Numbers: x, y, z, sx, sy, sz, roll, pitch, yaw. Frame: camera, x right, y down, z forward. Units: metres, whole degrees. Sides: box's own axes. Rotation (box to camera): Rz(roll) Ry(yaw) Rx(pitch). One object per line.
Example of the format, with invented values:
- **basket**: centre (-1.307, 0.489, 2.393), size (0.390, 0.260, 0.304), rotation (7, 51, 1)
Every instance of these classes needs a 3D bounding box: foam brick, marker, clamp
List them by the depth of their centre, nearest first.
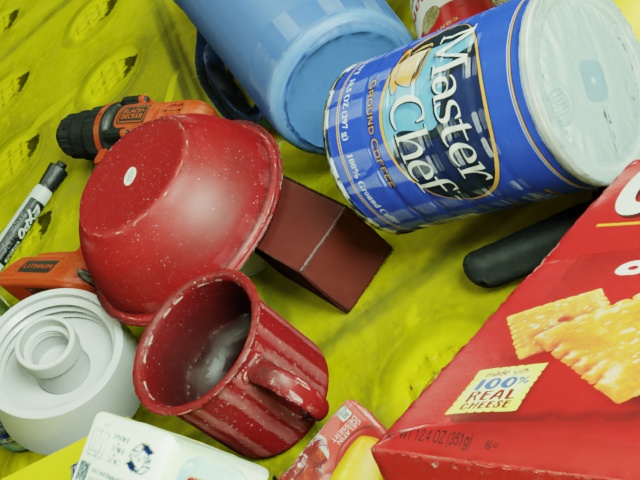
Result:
- **clamp**: centre (0.152, -0.014, 0.556), size (0.172, 0.039, 0.120), rotation (19, 79, 55)
- **foam brick**: centre (-0.004, 0.001, 0.671), size (0.051, 0.053, 0.078), rotation (-53, 40, -7)
- **marker**: centre (-0.262, -0.019, 0.945), size (0.020, 0.020, 0.121), rotation (17, 71, 48)

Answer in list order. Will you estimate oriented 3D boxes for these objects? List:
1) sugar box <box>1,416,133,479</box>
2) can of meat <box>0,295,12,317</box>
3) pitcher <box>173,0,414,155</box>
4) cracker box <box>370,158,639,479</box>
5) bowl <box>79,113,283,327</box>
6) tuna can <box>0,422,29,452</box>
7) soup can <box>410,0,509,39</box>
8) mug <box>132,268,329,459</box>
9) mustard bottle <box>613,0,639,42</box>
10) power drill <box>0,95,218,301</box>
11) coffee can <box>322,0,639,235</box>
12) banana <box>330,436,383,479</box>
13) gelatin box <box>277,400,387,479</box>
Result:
- **sugar box**: centre (-0.176, 0.189, 0.677), size (0.176, 0.048, 0.093), rotation (-27, 44, 22)
- **can of meat**: centre (-0.284, 0.083, 0.852), size (0.084, 0.057, 0.102), rotation (-49, 40, -6)
- **pitcher**: centre (-0.028, -0.158, 0.779), size (0.145, 0.149, 0.243), rotation (-29, 44, -2)
- **cracker box**: centre (0.146, 0.038, 0.377), size (0.164, 0.072, 0.213), rotation (-3, 30, 46)
- **bowl**: centre (-0.104, -0.027, 0.692), size (0.162, 0.055, 0.162), rotation (-24, 45, 26)
- **tuna can**: centre (-0.217, 0.112, 0.786), size (0.086, 0.033, 0.086), rotation (-24, 45, 26)
- **soup can**: centre (0.096, -0.127, 0.673), size (0.069, 0.068, 0.102), rotation (-28, 42, 22)
- **mug**: centre (-0.040, 0.078, 0.617), size (0.117, 0.081, 0.093), rotation (10, 66, 46)
- **mustard bottle**: centre (0.125, -0.161, 0.578), size (0.058, 0.191, 0.096), rotation (-43, 39, 6)
- **power drill**: centre (-0.180, -0.032, 0.852), size (0.185, 0.057, 0.187), rotation (1, 59, 42)
- **coffee can**: centre (0.085, -0.065, 0.558), size (0.141, 0.102, 0.102), rotation (-14, 49, 47)
- **banana**: centre (0.023, 0.191, 0.486), size (0.070, 0.037, 0.198), rotation (-23, 60, 13)
- **gelatin box**: centre (0.012, 0.139, 0.561), size (0.089, 0.030, 0.073), rotation (-48, 40, -1)
